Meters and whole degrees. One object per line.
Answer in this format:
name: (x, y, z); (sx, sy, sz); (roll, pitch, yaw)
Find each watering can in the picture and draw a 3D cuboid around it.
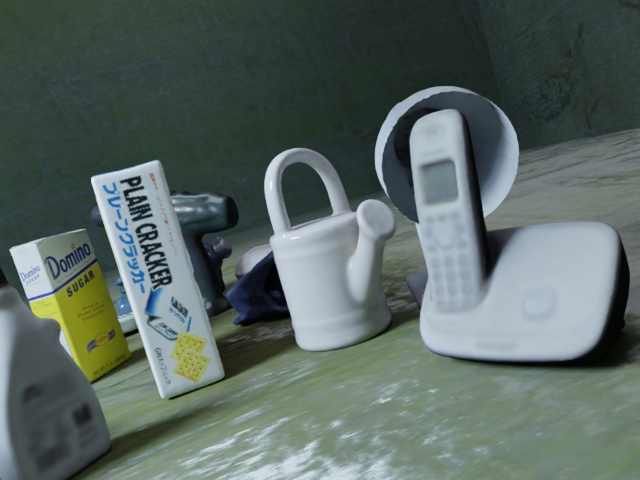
watering can: (0.007, 0.001, 0.569); (0.172, 0.194, 0.101); (-12, 8, 30)

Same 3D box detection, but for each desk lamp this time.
desk lamp: (0.118, -0.039, 0.566); (0.118, 0.213, 0.203); (-15, 7, 1)

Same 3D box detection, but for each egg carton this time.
egg carton: (-0.067, 0.039, 0.975); (0.150, 0.069, 0.107); (-15, 7, 7)

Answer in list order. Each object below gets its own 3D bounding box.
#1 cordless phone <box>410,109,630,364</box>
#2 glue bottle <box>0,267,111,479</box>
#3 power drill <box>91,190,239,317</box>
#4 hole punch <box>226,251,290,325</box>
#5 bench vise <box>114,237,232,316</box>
cordless phone: (0.128, -0.008, 0.405); (0.147, 0.185, 0.094); (-9, 10, 46)
glue bottle: (-0.213, 0.091, 0.416); (0.037, 0.173, 0.078); (-11, 8, 34)
power drill: (-0.226, 0.021, 0.884); (0.229, 0.208, 0.076); (-14, 7, 10)
hole punch: (-0.071, 0.054, 0.764); (0.101, 0.091, 0.109); (-13, 7, 19)
bench vise: (-0.261, 0.015, 0.970); (0.207, 0.220, 0.121); (-17, 7, -13)
